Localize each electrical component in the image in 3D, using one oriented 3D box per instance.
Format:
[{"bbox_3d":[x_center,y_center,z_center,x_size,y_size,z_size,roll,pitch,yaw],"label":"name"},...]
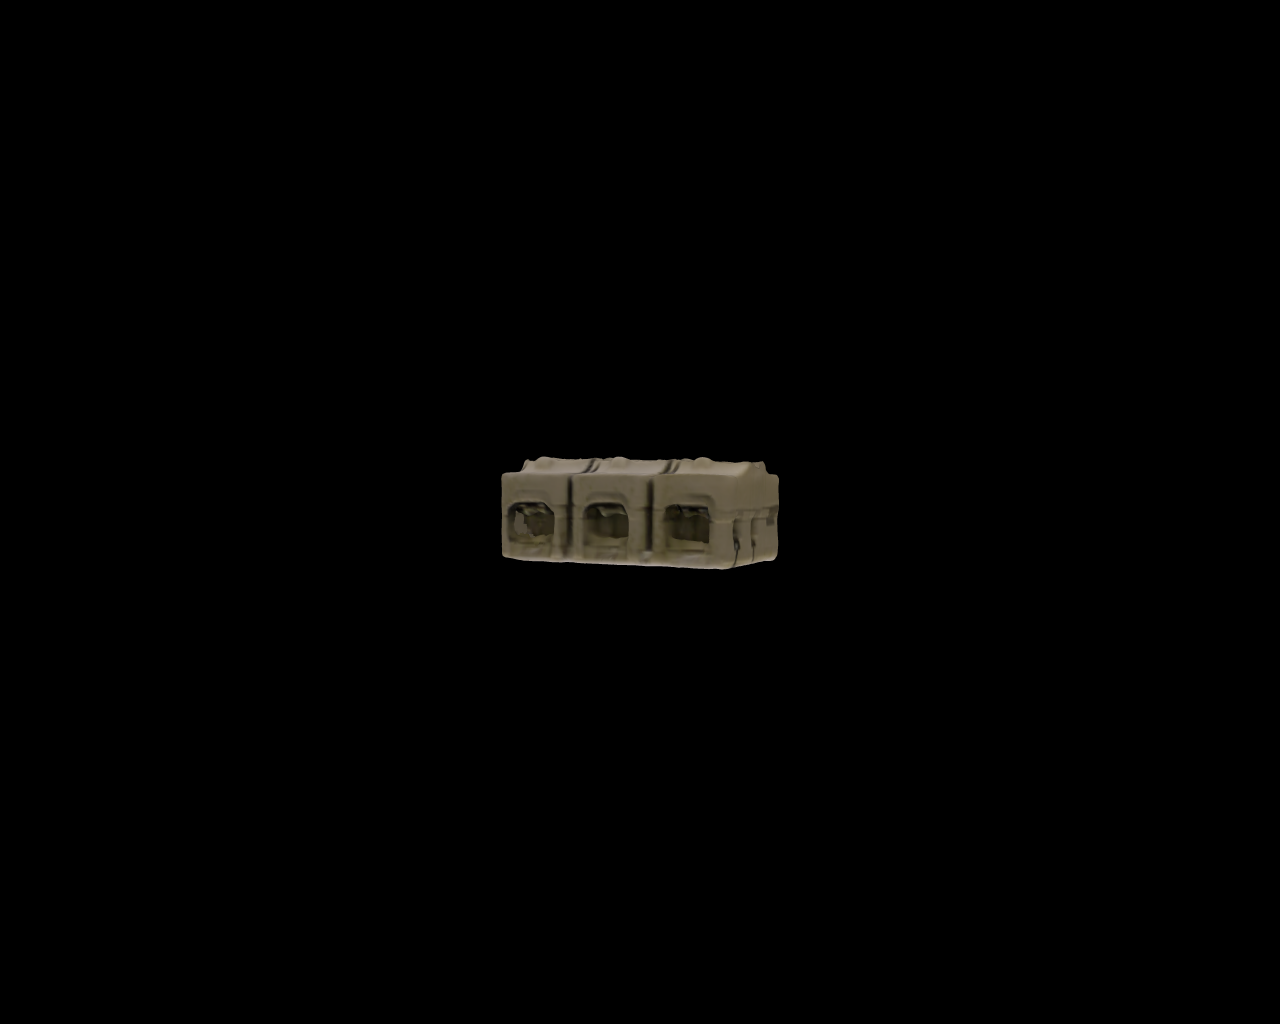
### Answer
[{"bbox_3d":[0.001,-0.003,0.650,0.150,0.061,0.089,2,4,27],"label":"electrical component"}]
